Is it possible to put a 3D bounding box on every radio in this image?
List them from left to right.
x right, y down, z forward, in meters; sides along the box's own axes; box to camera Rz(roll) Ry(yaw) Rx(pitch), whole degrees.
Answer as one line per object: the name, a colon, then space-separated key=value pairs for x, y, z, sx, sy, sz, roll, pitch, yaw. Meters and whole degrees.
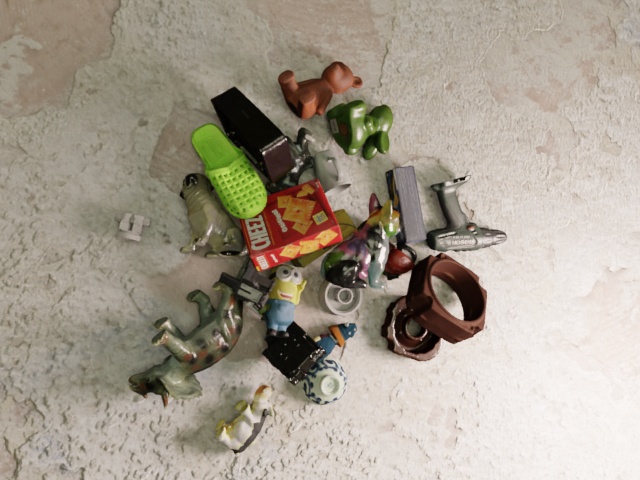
radio: x=-0.155 y=-0.243 z=1.249 sx=0.073 sy=0.131 sz=0.230 roll=-34 pitch=58 yaw=-12

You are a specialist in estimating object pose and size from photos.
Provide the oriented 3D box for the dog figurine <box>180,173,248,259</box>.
dog figurine: x=-0.249 y=-0.060 z=1.287 sx=0.172 sy=0.121 sz=0.190 roll=19 pitch=62 yaw=-45

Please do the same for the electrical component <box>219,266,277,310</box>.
electrical component: x=-0.168 y=0.102 z=1.228 sx=0.119 sy=0.048 sz=0.074 roll=25 pitch=125 yaw=1

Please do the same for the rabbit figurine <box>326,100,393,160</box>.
rabbit figurine: x=0.128 y=-0.291 z=1.383 sx=0.170 sy=0.121 sz=0.159 roll=-22 pitch=97 yaw=-29

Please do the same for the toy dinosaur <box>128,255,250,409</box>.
toy dinosaur: x=-0.263 y=0.223 z=1.258 sx=0.405 sy=0.131 sz=0.192 roll=-39 pitch=114 yaw=-23

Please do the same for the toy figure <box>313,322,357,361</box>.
toy figure: x=0.025 y=0.253 z=1.357 sx=0.154 sy=0.064 sz=0.058 roll=-32 pitch=55 yaw=-18

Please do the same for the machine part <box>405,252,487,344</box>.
machine part: x=0.329 y=0.146 z=1.381 sx=0.201 sy=0.087 sz=0.201 roll=33 pitch=47 yaw=-12

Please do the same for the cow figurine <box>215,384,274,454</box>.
cow figurine: x=-0.164 y=0.433 z=1.293 sx=0.167 sy=0.068 sz=0.098 roll=-43 pitch=104 yaw=-9

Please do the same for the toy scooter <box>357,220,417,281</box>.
toy scooter: x=0.154 y=0.045 z=1.392 sx=0.184 sy=0.075 sz=0.135 roll=37 pitch=79 yaw=-7

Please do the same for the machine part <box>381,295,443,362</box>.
machine part: x=0.248 y=0.230 z=1.417 sx=0.179 sy=0.056 sz=0.179 roll=1 pitch=86 yaw=-15

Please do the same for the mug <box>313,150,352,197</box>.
mug: x=0.025 y=-0.175 z=1.357 sx=0.081 sy=0.109 sz=0.107 roll=-22 pitch=80 yaw=-11

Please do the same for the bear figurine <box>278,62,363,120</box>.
bear figurine: x=0.007 y=-0.392 z=1.348 sx=0.196 sy=0.132 sz=0.120 roll=-37 pitch=73 yaw=-7

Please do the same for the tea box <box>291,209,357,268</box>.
tea box: x=-0.003 y=-0.004 z=1.342 sx=0.170 sy=0.098 sz=0.068 roll=-34 pitch=97 yaw=-15

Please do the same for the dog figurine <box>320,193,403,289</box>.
dog figurine: x=0.105 y=-0.001 z=1.275 sx=0.191 sy=0.109 sz=0.219 roll=5 pitch=103 yaw=-29

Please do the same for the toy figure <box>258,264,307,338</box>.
toy figure: x=-0.098 y=0.145 z=1.298 sx=0.082 sy=0.089 sz=0.180 roll=27 pitch=65 yaw=-45

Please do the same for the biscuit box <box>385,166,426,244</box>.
biscuit box: x=0.227 y=-0.091 z=1.425 sx=0.063 sy=0.059 sz=0.202 roll=-9 pitch=89 yaw=-16

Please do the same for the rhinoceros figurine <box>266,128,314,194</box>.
rhinoceros figurine: x=-0.071 y=-0.191 z=1.344 sx=0.112 sy=0.073 sz=0.190 roll=16 pitch=84 yaw=-12

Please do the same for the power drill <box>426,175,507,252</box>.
power drill: x=0.390 y=-0.069 z=1.464 sx=0.232 sy=0.086 sz=0.207 roll=-13 pitch=98 yaw=-12

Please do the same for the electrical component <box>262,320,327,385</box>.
electrical component: x=-0.070 y=0.266 z=1.301 sx=0.134 sy=0.058 sz=0.115 roll=37 pitch=76 yaw=30
